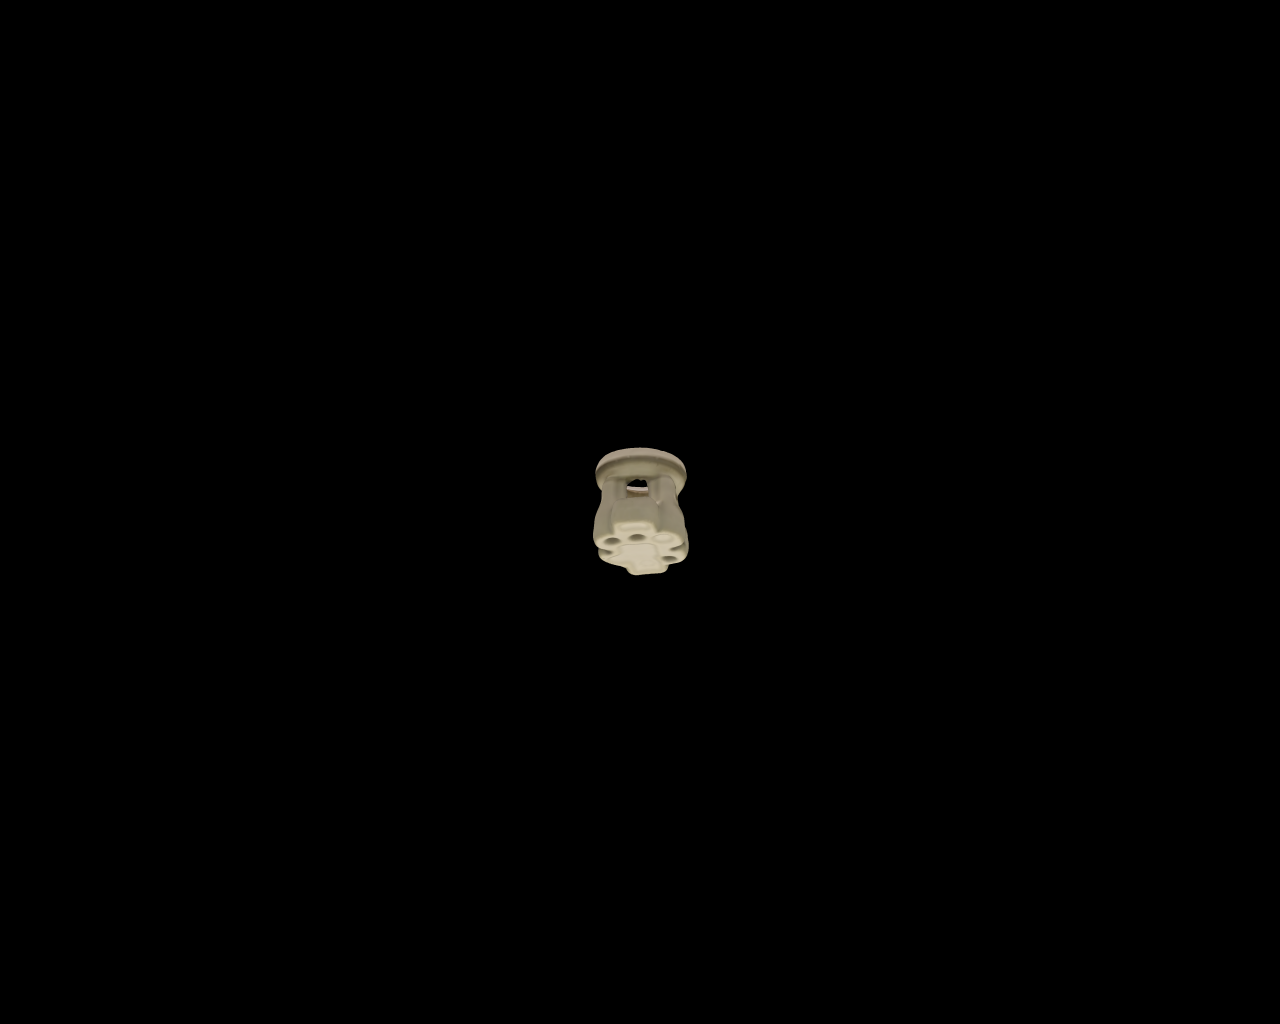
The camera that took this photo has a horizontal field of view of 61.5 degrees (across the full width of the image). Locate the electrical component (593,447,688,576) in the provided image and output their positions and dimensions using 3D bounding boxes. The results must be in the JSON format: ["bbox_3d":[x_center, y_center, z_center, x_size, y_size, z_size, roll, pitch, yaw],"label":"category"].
[{"bbox_3d":[0.001,-0.003,0.650,0.058,0.057,0.078,-3,-26,7],"label":"electrical component"}]
